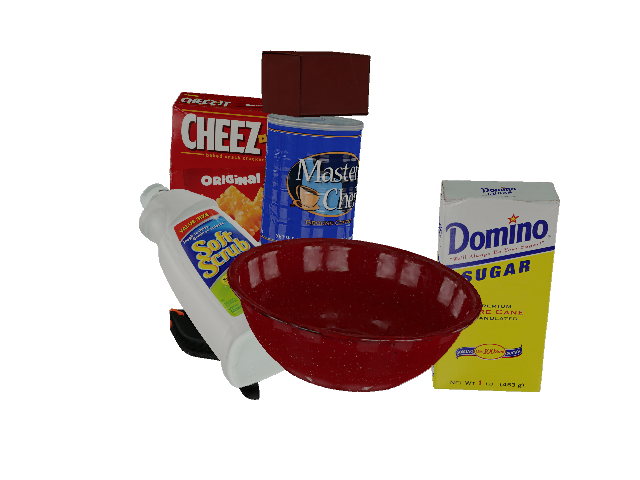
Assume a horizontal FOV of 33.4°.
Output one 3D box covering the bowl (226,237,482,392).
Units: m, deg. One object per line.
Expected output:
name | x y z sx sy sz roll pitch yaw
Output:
bowl | 0.019 0.051 0.680 0.162 0.055 0.162 6 19 -2

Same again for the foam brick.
foam brick | -0.004 -0.130 0.888 0.078 0.051 0.053 -7 16 -39

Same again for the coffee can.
coffee can | -0.011 -0.062 1.147 0.103 0.140 0.103 4 12 -1

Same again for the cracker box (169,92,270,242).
cracker box | -0.103 -0.068 1.335 0.164 0.214 0.072 5 22 2

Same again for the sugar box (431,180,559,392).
sugar box | 0.141 0.039 0.881 0.093 0.176 0.048 1 26 3

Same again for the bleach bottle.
bleach bottle | -0.103 0.024 0.981 0.102 0.068 0.251 -21 44 -27

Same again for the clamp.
clamp | -0.104 0.125 1.259 0.210 0.036 0.164 14 23 26
